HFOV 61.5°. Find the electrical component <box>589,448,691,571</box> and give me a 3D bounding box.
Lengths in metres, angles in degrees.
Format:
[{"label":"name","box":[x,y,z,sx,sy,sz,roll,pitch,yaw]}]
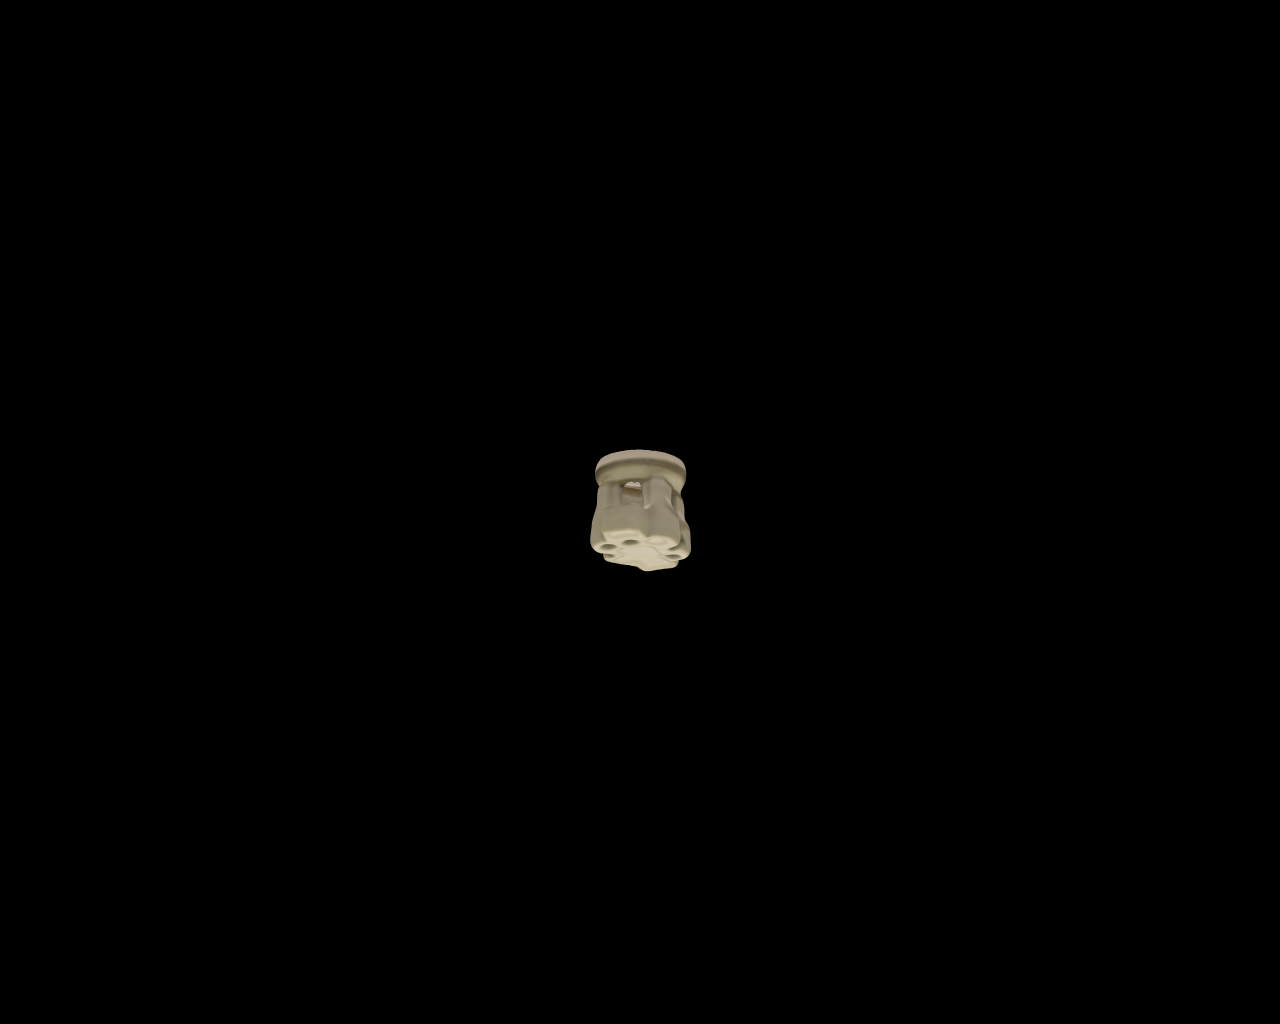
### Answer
[{"label":"electrical component","box":[0.001,-0.003,0.650,0.058,0.057,0.078,-7,-21,18]}]
